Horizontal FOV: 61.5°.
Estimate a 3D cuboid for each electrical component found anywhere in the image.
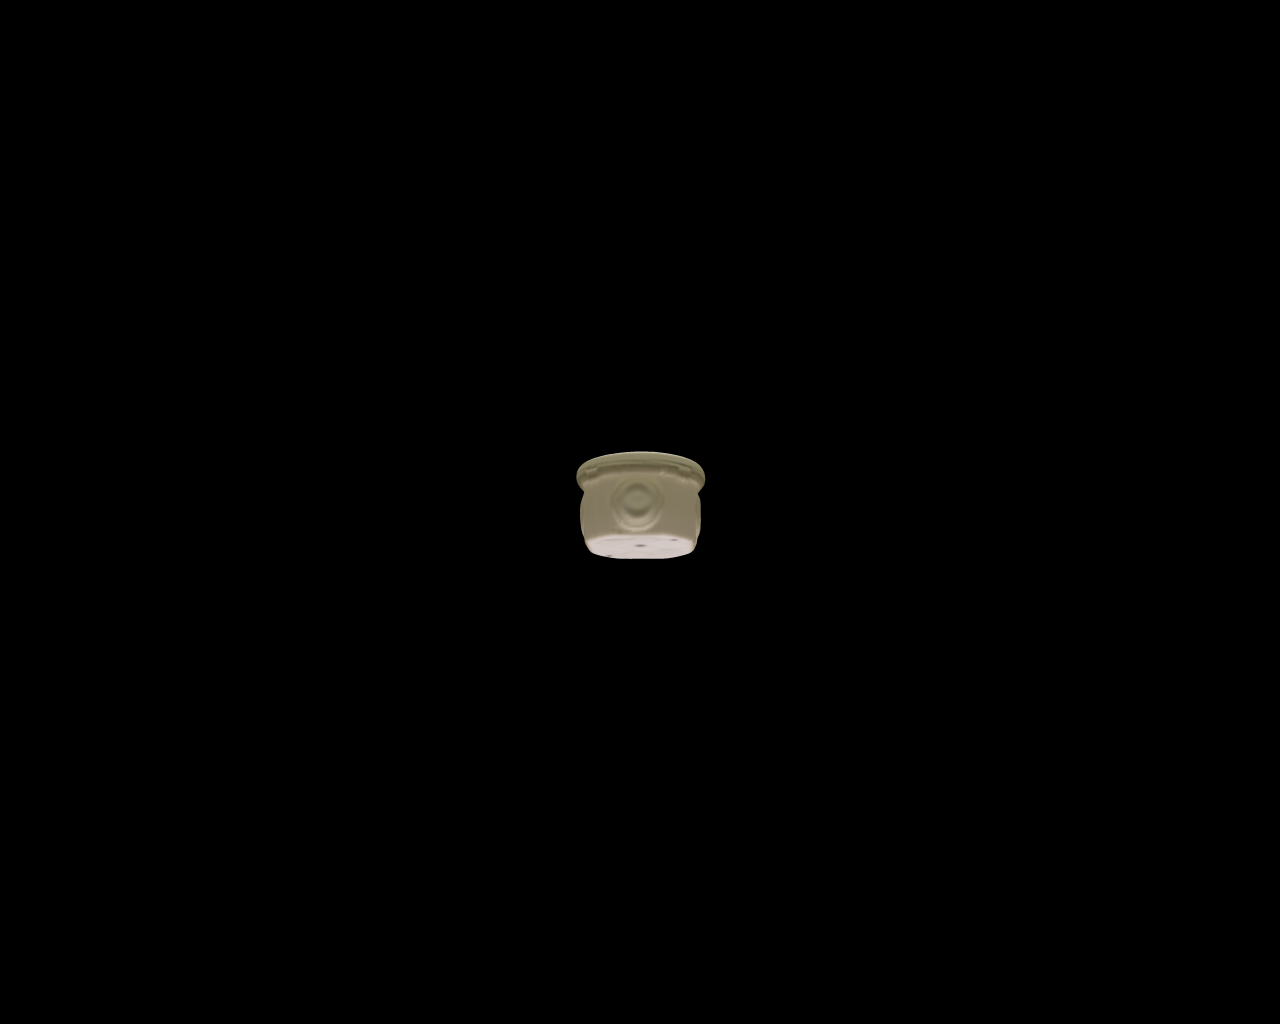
[{"bbox_3d":[0.001,-0.003,0.650,0.080,0.051,0.080,0,-15,0],"label":"electrical component"}]
